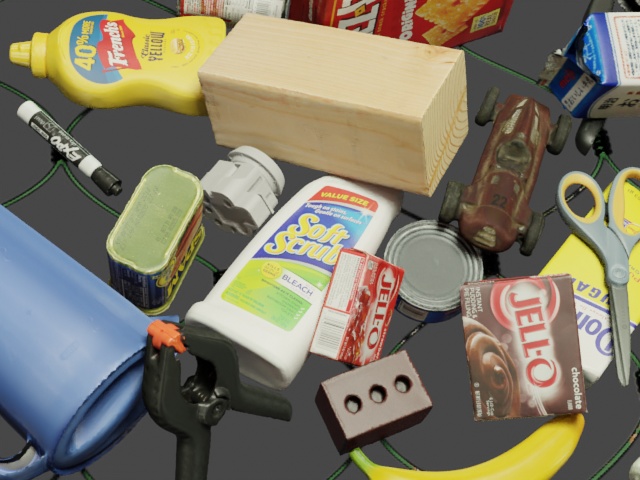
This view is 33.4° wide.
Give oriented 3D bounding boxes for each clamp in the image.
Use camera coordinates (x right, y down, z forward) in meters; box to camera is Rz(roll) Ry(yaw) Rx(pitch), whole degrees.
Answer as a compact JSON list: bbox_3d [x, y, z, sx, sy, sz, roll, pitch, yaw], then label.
[{"bbox_3d":[-0.078,0.117,0.797,0.039,0.171,0.120,21,48,34],"label":"clamp"},{"bbox_3d":[0.300,-0.174,1.041,0.164,0.036,0.210,-11,69,-13],"label":"clamp"}]

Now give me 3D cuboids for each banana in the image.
[{"bbox_3d":[0.125,0.182,0.843,0.197,0.037,0.069,-7,75,-12],"label":"banana"}]

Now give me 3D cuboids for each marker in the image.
[{"bbox_3d":[-0.220,-0.079,0.943,0.121,0.020,0.020,40,66,12],"label":"marker"}]

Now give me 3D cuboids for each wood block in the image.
[{"bbox_3d":[0.012,-0.118,0.908,0.206,0.090,0.090,15,51,24],"label":"wood block"}]

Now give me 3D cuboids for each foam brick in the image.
[{"bbox_3d":[0.043,0.130,0.853,0.078,0.051,0.053,-20,68,-16],"label":"foam brick"}]

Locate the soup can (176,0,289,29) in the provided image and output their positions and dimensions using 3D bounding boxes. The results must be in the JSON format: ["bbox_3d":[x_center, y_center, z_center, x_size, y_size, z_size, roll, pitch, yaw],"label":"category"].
[{"bbox_3d":[-0.080,-0.233,1.008,0.102,0.068,0.068,9,63,-3],"label":"soup can"}]

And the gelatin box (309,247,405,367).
[{"bbox_3d":[0.032,0.056,0.859,0.030,0.073,0.089,15,86,30],"label":"gelatin box"}]

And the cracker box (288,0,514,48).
[{"bbox_3d":[0.083,-0.233,0.973,0.213,0.164,0.072,-21,66,-16],"label":"cracker box"}]

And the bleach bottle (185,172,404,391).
[{"bbox_3d":[-0.006,0.001,0.906,0.102,0.068,0.250,27,61,11],"label":"bleach bottle"}]

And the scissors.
[{"bbox_3d":[0.233,0.019,0.900,0.096,0.016,0.201,18,64,7],"label":"scissors"}]

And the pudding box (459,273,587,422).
[{"bbox_3d":[0.164,0.086,0.862,0.090,0.039,0.113,-7,89,14],"label":"pudding box"}]

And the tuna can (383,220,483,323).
[{"bbox_3d":[0.095,0.028,0.919,0.086,0.034,0.086,3,63,-5],"label":"tuna can"}]

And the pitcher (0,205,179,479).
[{"bbox_3d":[-0.242,0.062,0.812,0.243,0.149,0.145,37,105,15],"label":"pitcher"}]

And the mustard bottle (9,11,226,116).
[{"bbox_3d":[-0.182,-0.163,0.967,0.191,0.058,0.096,3,62,-5],"label":"mustard bottle"}]

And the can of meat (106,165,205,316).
[{"bbox_3d":[-0.135,-0.001,0.878,0.057,0.084,0.102,22,63,4],"label":"can of meat"}]

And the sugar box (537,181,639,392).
[{"bbox_3d":[0.244,0.036,0.927,0.093,0.048,0.176,37,64,11],"label":"sugar box"}]
